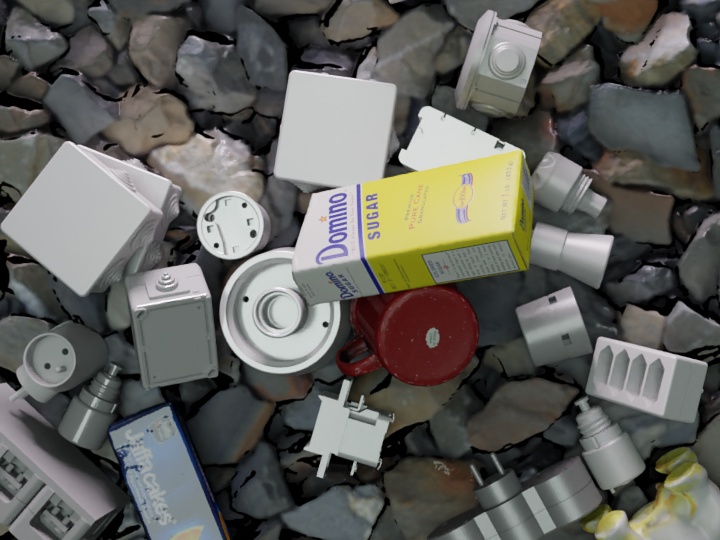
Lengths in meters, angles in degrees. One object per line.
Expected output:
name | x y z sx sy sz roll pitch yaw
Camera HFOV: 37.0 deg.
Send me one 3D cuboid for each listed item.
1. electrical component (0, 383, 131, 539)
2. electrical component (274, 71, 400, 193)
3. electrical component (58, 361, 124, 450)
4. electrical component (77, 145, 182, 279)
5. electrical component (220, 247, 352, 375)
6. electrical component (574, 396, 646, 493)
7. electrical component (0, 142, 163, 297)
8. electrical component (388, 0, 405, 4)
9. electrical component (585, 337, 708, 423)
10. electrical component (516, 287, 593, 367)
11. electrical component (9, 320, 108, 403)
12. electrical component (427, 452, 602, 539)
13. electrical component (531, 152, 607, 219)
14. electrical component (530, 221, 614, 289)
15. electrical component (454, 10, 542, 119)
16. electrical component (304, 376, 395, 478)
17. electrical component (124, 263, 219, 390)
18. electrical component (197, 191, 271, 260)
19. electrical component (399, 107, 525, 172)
electrical component | -0.275 0.168 0.881 0.150 0.089 0.061 41 93 5
electrical component | -0.017 -0.110 0.879 0.100 0.048 0.099 9 90 6
electrical component | -0.221 0.114 0.901 0.040 0.040 0.078 28 92 6
electrical component | -0.206 -0.046 0.898 0.100 0.048 0.099 22 91 6
electrical component | -0.062 0.034 0.875 0.108 0.060 0.108 0 89 6
electrical component | 0.195 0.137 0.856 0.040 0.040 0.078 -29 86 5
electrical component | -0.216 -0.039 0.848 0.100 0.048 0.099 39 93 6
electrical component | 0.045 -0.270 0.849 0.060 0.108 0.108 -10 88 0
electrical component | 0.236 0.088 0.841 0.076 0.083 0.047 13 90 -32
electrical component | 0.154 0.047 0.856 0.047 0.055 0.055 -19 87 9
electrical component | -0.255 0.082 0.887 0.079 0.077 0.044 -38 86 4
electrical component | 0.114 0.182 0.858 0.138 0.052 0.073 -29 86 4
electrical component | 0.167 -0.064 0.862 0.062 0.043 0.043 31 92 5
electrical component | 0.166 -0.015 0.863 0.065 0.044 0.044 17 91 11
electrical component | 0.108 -0.161 0.852 0.051 0.080 0.080 18 91 1
electrical component | -0.008 0.130 0.878 0.064 0.042 0.081 16 91 3
electrical component | -0.152 0.037 0.863 0.062 0.061 0.096 -10 124 -15
electrical component | -0.102 -0.035 0.888 0.055 0.047 0.055 0 89 6
electrical component | 0.082 -0.088 0.864 0.089 0.056 0.050 26 92 6
